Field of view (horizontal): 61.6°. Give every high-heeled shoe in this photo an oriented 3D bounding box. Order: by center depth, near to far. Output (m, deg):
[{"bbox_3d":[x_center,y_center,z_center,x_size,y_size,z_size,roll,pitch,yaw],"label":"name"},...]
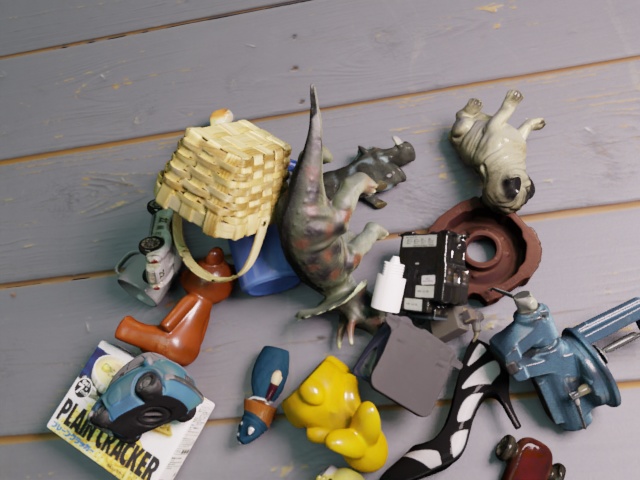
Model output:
[{"bbox_3d":[0.174,0.251,0.791,0.249,0.086,0.145,-26,60,-1],"label":"high-heeled shoe"}]

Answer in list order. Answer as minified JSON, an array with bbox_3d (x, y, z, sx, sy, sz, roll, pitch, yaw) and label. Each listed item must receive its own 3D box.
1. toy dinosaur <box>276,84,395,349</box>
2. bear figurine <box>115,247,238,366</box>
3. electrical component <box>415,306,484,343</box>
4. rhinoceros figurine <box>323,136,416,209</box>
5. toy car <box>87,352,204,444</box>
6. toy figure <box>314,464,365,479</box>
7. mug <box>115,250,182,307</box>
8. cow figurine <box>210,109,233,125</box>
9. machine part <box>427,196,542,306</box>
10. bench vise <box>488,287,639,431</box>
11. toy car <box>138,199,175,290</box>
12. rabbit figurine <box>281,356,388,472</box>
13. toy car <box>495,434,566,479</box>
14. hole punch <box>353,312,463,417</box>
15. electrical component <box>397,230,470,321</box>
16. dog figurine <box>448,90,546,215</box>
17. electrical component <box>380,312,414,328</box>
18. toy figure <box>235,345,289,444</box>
[{"bbox_3d":[0.000,-0.006,0.804,0.131,0.404,0.192,6,47,39],"label":"toy dinosaur"},{"bbox_3d":[-0.226,0.104,0.898,0.132,0.120,0.196,13,70,19],"label":"bear figurine"},{"bbox_3d":[0.200,0.129,0.827,0.102,0.045,0.078,-45,39,32],"label":"electrical component"},{"bbox_3d":[0.082,-0.113,0.952,0.190,0.073,0.112,-24,57,3],"label":"rhinoceros figurine"},{"bbox_3d":[-0.260,0.225,0.803,0.162,0.109,0.103,-28,42,9],"label":"toy car"},{"bbox_3d":[0.001,0.407,0.760,0.089,0.082,0.180,32,73,8],"label":"toy figure"},{"bbox_3d":[-0.302,0.050,0.958,0.110,0.080,0.107,21,60,24],"label":"mug"},{"bbox_3d":[-0.200,-0.167,1.016,0.068,0.098,0.167,8,56,31],"label":"cow figurine"},{"bbox_3d":[0.261,0.019,0.873,0.179,0.056,0.179,-4,69,10],"label":"machine part"},{"bbox_3d":[0.369,0.141,0.750,0.241,0.129,0.223,-27,91,2],"label":"bench vise"},{"bbox_3d":[-0.263,-0.001,0.894,0.056,0.073,0.202,-1,36,-10],"label":"toy car"},{"bbox_3d":[0.040,0.262,0.784,0.122,0.162,0.173,-38,85,-18],"label":"rabbit figurine"},{"bbox_3d":[0.263,0.370,0.739,0.089,0.053,0.202,27,73,7],"label":"toy car"},{"bbox_3d":[0.123,0.183,0.797,0.142,0.092,0.116,33,75,-7],"label":"hole punch"},{"bbox_3d":[0.165,0.054,0.814,0.115,0.058,0.134,0,82,57],"label":"electrical component"},{"bbox_3d":[0.269,-0.127,0.882,0.121,0.172,0.190,29,69,-22],"label":"dog figurine"},{"bbox_3d":[0.119,0.152,0.843,0.063,0.021,0.094,14,94,-22],"label":"electrical component"},{"bbox_3d":[-0.089,0.245,0.847,0.058,0.064,0.154,16,72,1],"label":"toy figure"}]
